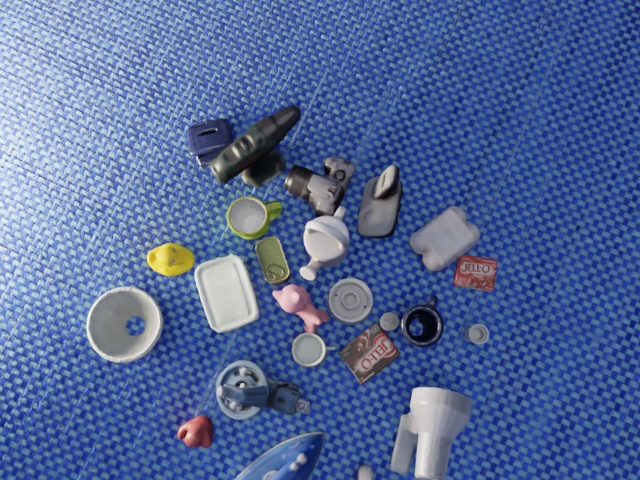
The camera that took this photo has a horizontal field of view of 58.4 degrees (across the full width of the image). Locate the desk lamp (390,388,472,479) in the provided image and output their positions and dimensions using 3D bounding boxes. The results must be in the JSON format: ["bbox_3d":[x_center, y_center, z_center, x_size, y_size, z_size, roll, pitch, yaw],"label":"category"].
[{"bbox_3d":[0.225,0.400,1.165,0.118,0.213,0.203,13,80,4],"label":"desk lamp"}]

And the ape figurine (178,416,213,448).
[{"bbox_3d":[-0.267,0.421,1.233,0.077,0.092,0.076,39,83,8],"label":"ape figurine"}]

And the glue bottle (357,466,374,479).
[{"bbox_3d":[0.095,0.514,1.167,0.037,0.173,0.078,-1,79,1],"label":"glue bottle"}]

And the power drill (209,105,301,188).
[{"bbox_3d":[-0.134,-0.198,1.285,0.230,0.208,0.075,-36,81,-5],"label":"power drill"}]

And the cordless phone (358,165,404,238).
[{"bbox_3d":[0.139,-0.085,1.271,0.094,0.185,0.148,8,80,3],"label":"cordless phone"}]

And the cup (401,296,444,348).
[{"bbox_3d":[0.225,0.179,1.267,0.091,0.095,0.118,24,81,6],"label":"cup"}]

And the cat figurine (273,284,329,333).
[{"bbox_3d":[-0.041,0.146,1.266,0.127,0.118,0.067,43,83,8],"label":"cat figurine"}]

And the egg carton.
[{"bbox_3d":[0.286,-0.002,1.312,0.150,0.069,0.107,-37,81,-5],"label":"egg carton"}]

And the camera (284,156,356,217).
[{"bbox_3d":[-0.004,-0.137,1.326,0.136,0.101,0.143,26,81,6],"label":"camera"}]

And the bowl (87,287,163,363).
[{"bbox_3d":[-0.428,0.191,1.287,0.167,0.075,0.167,0,80,1],"label":"bowl"}]

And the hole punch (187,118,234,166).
[{"bbox_3d":[-0.261,-0.239,1.355,0.108,0.091,0.101,-16,79,-2],"label":"hole punch"}]

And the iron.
[{"bbox_3d":[-0.089,0.499,1.190,0.258,0.141,0.118,-42,81,-6],"label":"iron"}]

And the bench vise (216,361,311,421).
[{"bbox_3d":[-0.126,0.310,1.185,0.207,0.220,0.121,-3,79,1],"label":"bench vise"}]

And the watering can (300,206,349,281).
[{"bbox_3d":[0.014,0.005,1.252,0.101,0.194,0.173,5,80,2],"label":"watering can"}]

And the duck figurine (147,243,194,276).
[{"bbox_3d":[-0.347,0.040,1.307,0.104,0.086,0.077,2,79,2],"label":"duck figurine"}]
